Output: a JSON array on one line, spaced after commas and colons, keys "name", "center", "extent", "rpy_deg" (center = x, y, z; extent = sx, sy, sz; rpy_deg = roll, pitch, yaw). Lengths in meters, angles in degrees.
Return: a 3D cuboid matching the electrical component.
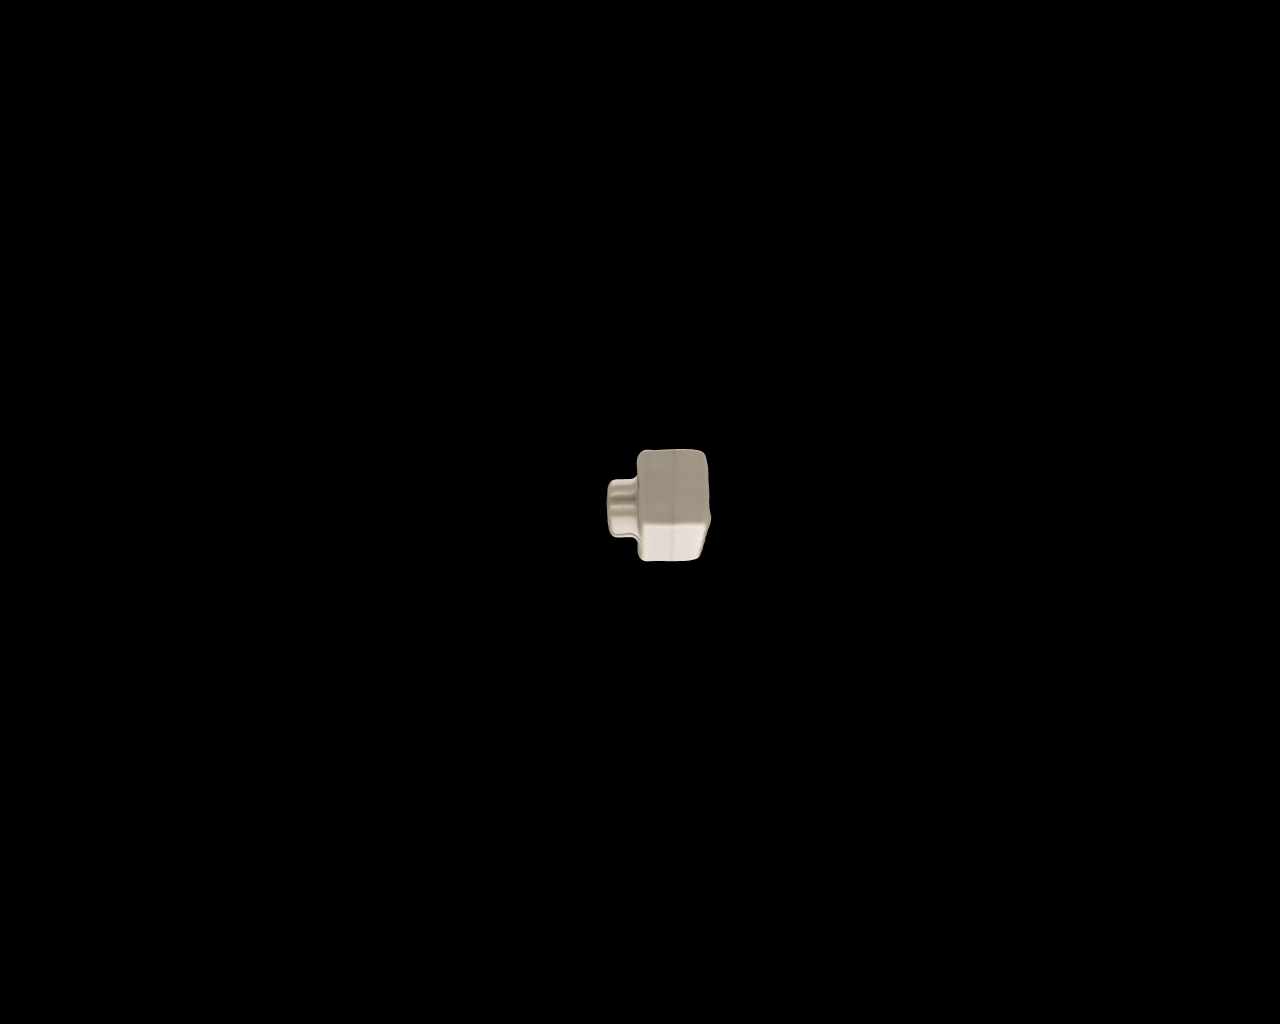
[{"name": "electrical component", "center": [0.001, -0.003, 0.650], "extent": [0.076, 0.047, 0.083], "rpy_deg": [0, -17, 0]}]
